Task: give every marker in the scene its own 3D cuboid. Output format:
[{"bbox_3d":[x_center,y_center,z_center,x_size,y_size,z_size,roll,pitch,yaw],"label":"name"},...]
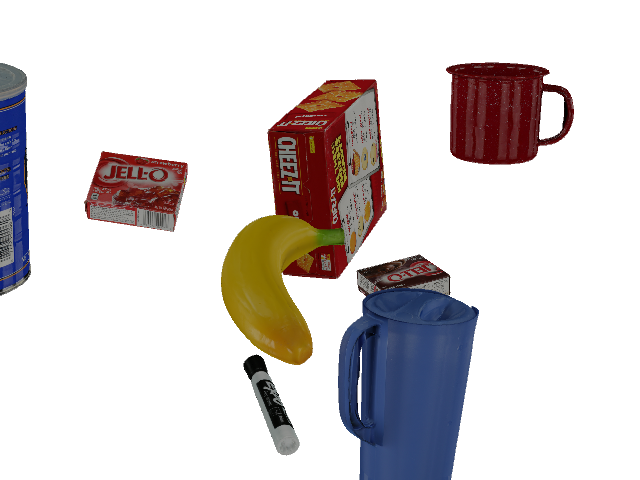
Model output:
[{"bbox_3d":[-0.042,0.131,0.874,0.020,0.020,0.121,0,27,-18],"label":"marker"}]

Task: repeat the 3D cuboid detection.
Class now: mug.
[{"bbox_3d":[0.173,-0.116,0.980,0.117,0.081,0.093,4,17,13],"label":"mug"}]

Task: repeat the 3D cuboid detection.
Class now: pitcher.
[{"bbox_3d":[0.098,0.185,1.244,0.149,0.243,0.145,6,14,7],"label":"pitcher"}]

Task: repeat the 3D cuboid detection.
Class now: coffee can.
[{"bbox_3d":[-0.247,-0.042,0.713,0.103,0.140,0.103,4,22,-2],"label":"coffee can"}]

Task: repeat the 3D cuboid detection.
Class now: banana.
[{"bbox_3d":[-0.028,0.020,0.662,0.069,0.037,0.197,0,22,8],"label":"banana"}]

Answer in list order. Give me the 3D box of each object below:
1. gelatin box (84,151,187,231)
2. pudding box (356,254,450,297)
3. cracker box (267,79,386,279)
[{"bbox_3d":[-0.182,-0.050,1.058,0.089,0.073,0.030,9,-43,-2],"label":"gelatin box"},{"bbox_3d":[0.123,0.063,1.583,0.113,0.039,0.090,-15,24,-21],"label":"pudding box"},{"bbox_3d":[0.011,-0.075,1.180,0.072,0.164,0.213,2,22,18],"label":"cracker box"}]
